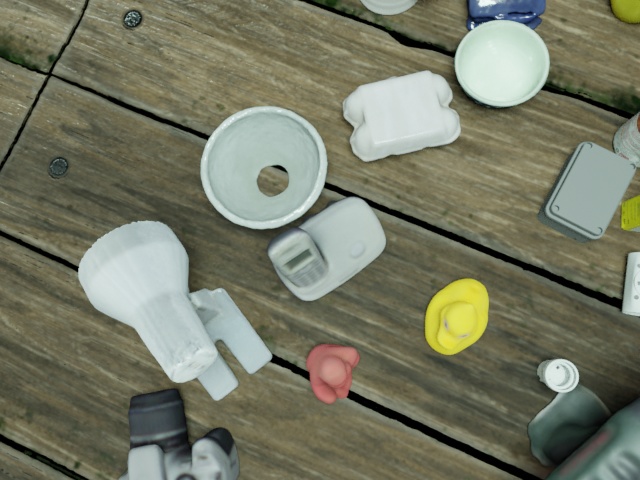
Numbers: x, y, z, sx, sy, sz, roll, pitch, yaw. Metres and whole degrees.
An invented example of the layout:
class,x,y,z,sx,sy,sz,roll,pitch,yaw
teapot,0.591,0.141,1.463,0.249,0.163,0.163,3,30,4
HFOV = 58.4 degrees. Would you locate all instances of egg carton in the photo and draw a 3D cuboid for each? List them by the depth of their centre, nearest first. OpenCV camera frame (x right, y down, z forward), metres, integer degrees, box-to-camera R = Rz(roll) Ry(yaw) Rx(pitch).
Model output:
class,x,y,z,sx,sy,sz,roll,pitch,yaw
egg carton,0.109,-0.167,0.776,0.150,0.069,0.107,-13,80,2

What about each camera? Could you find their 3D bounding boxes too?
class,x,y,z,sx,sy,sz,roll,pitch,yaw
camera,-0.187,0.258,0.717,0.143,0.101,0.137,-11,80,3

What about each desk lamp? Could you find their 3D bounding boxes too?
class,x,y,z,sx,sy,sz,roll,pitch,yaw
desk lamp,-0.165,0.091,0.684,0.118,0.213,0.203,-39,80,-2

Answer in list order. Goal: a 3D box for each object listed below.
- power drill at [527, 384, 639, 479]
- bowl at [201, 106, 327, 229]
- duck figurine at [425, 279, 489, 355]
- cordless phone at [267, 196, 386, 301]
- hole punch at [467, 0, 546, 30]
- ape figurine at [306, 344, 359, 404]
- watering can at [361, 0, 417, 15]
class,x,y,z,sx,sy,sz,roll,pitch,yaw
power drill,0.312,0.217,0.630,0.230,0.208,0.075,-45,80,-3
bowl,-0.071,-0.091,0.776,0.167,0.075,0.167,-1,81,4
duck figurine,0.177,0.096,0.722,0.077,0.086,0.104,32,85,9
cordless phone,0.006,0.003,0.699,0.147,0.185,0.094,-38,80,-2
hole punch,0.257,-0.346,0.782,0.108,0.091,0.101,-1,81,5
ape figurine,0.016,0.165,0.720,0.078,0.092,0.076,-39,80,-2
watering can,0.101,-0.388,0.748,0.172,0.194,0.101,25,84,8
